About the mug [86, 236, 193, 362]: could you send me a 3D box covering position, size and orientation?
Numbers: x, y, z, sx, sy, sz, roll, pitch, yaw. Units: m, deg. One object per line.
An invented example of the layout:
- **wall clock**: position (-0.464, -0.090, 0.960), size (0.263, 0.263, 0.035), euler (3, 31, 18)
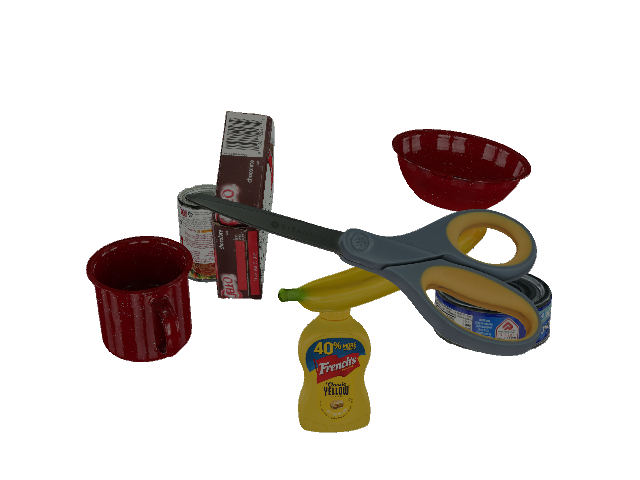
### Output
- **mug**: position (-0.151, 0.059, 0.944), size (0.093, 0.081, 0.117), euler (-19, 36, -27)

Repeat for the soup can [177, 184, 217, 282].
- **soup can**: position (-0.139, -0.010, 1.305), size (0.068, 0.102, 0.068), euler (0, 26, 0)

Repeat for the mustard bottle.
- **mustard bottle**: position (0.019, 0.157, 1.412), size (0.096, 0.192, 0.058), euler (-1, 17, -5)

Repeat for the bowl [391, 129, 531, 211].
- **bowl**: position (0.157, -0.076, 1.229), size (0.162, 0.055, 0.162), euler (8, 25, -4)

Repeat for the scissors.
- **scissors**: position (0.035, -0.006, 0.588), size (0.202, 0.096, 0.016), euler (29, -35, 7)

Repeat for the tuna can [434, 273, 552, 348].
- **tuna can**: position (0.126, 0.049, 0.782), size (0.086, 0.034, 0.086), euler (0, 21, 0)

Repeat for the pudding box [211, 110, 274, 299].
- **pudding box**: position (-0.057, -0.026, 0.797), size (0.039, 0.113, 0.090), euler (5, -39, 1)

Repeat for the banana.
- **banana**: position (0.062, 0.029, 0.980), size (0.198, 0.037, 0.069), euler (-22, -9, 9)
